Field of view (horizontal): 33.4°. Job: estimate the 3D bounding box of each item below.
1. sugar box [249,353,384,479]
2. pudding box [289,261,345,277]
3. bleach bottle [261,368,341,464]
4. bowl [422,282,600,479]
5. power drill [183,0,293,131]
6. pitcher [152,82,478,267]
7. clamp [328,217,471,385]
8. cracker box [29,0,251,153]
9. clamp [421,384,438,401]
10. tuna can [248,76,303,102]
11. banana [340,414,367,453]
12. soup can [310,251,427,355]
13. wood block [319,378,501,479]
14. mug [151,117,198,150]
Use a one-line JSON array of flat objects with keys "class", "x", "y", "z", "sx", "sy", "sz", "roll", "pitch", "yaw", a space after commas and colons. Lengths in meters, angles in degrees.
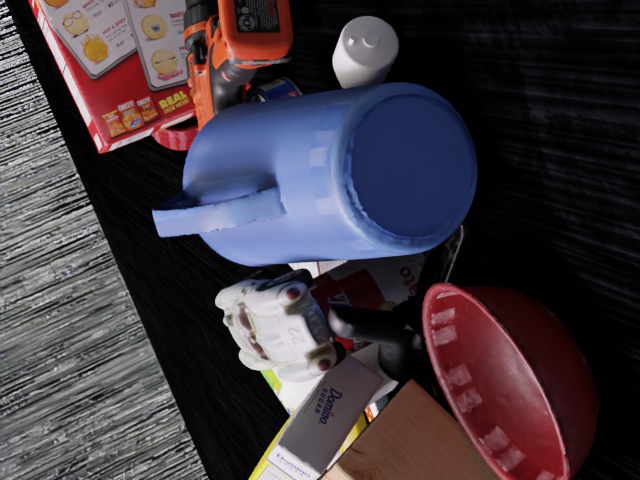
[{"class": "sugar box", "x": -0.011, "y": 0.159, "z": 0.844, "sx": 0.048, "sy": 0.093, "sz": 0.176, "roll": 33, "pitch": 151, "yaw": 6}, {"class": "pudding box", "x": -0.007, "y": 0.001, "z": 1.042, "sx": 0.090, "sy": 0.039, "sz": 0.113, "roll": 49, "pitch": 160, "yaw": 41}, {"class": "bleach bottle", "x": 0.005, "y": 0.218, "z": 1.288, "sx": 0.251, "sy": 0.068, "sz": 0.103, "roll": 57, "pitch": 163, "yaw": 17}, {"class": "bowl", "x": 0.132, "y": 0.091, "z": 0.700, "sx": 0.162, "sy": 0.055, "sz": 0.162, "roll": 56, "pitch": 162, "yaw": 29}, {"class": "power drill", "x": -0.077, "y": -0.188, "z": 0.912, "sx": 0.188, "sy": 0.057, "sz": 0.184, "roll": 142, "pitch": 120, "yaw": -71}, {"class": "pitcher", "x": -0.007, "y": -0.041, "z": 0.756, "sx": 0.144, "sy": 0.149, "sz": 0.243, "roll": 31, "pitch": 167, "yaw": -23}, {"class": "clamp", "x": 0.078, "y": 0.051, "z": 0.783, "sx": 0.039, "sy": 0.120, "sz": 0.171, "roll": 51, "pitch": 180, "yaw": 32}, {"class": "cracker box", "x": -0.189, "y": -0.215, "z": 1.070, "sx": 0.214, "sy": 0.164, "sz": 0.072, "roll": 65, "pitch": 162, "yaw": -3}, {"class": "clamp", "x": 0.120, "y": 0.222, "z": 0.909, "sx": 0.164, "sy": 0.036, "sz": 0.210, "roll": -6, "pitch": -106, "yaw": -83}, {"class": "tuna can", "x": -0.032, "y": -0.103, "z": 0.973, "sx": 0.086, "sy": 0.033, "sz": 0.086, "roll": 56, "pitch": 162, "yaw": 28}, {"class": "banana", "x": 0.011, "y": 0.189, "z": 1.224, "sx": 0.037, "sy": 0.070, "sz": 0.198, "roll": 5, "pitch": -120, "yaw": -64}, {"class": "soup can", "x": 0.039, "y": 0.046, "z": 0.845, "sx": 0.068, "sy": 0.102, "sz": 0.068, "roll": 56, "pitch": 162, "yaw": 29}, {"class": "wood block", "x": 0.107, "y": 0.213, "z": 0.787, "sx": 0.206, "sy": 0.090, "sz": 0.090, "roll": 42, "pitch": 160, "yaw": 8}, {"class": "mug", "x": -0.147, "y": -0.146, "z": 1.203, "sx": 0.117, "sy": 0.093, "sz": 0.081, "roll": 26, "pitch": 165, "yaw": 2}]
